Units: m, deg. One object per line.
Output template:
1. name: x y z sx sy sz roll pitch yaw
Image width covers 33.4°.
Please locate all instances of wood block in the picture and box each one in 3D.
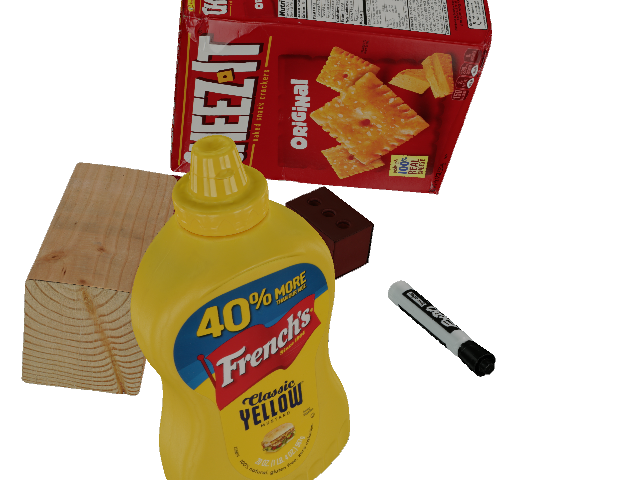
1. wood block: -0.173 0.023 0.861 0.090 0.091 0.206 8 27 -6

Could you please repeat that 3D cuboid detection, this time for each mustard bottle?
1. mustard bottle: -0.037 0.038 0.494 0.096 0.192 0.058 -22 38 -22

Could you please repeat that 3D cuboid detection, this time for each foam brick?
1. foam brick: 0.006 -0.007 1.044 0.052 0.051 0.078 -26 48 -33

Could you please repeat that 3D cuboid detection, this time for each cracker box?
1. cracker box: 0.001 -0.114 0.782 0.213 0.072 0.164 4 -37 -8

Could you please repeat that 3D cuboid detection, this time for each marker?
1. marker: 0.089 0.064 0.788 0.020 0.020 0.121 0 25 -31

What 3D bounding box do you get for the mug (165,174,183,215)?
1. mug: -0.179 -0.022 1.179 0.093 0.081 0.117 -16 34 -35
